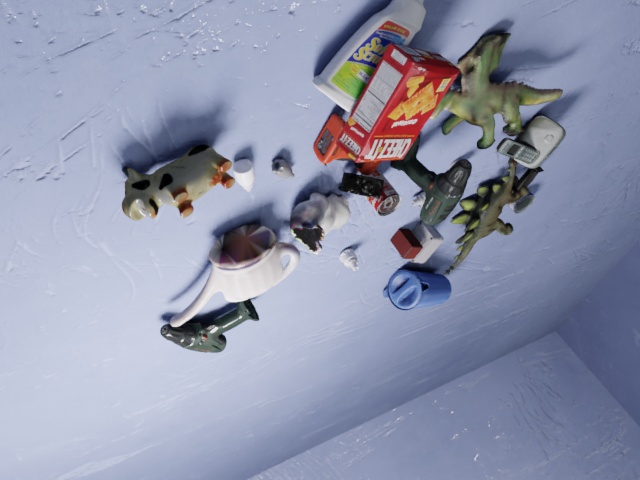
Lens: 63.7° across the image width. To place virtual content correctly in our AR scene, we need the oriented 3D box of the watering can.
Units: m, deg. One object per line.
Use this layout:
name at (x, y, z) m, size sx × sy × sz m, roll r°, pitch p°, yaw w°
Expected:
watering can at (-0.204, 0.084, 1.201) m, size 0.350 × 0.106 × 0.219 m, roll -25°, pitch 145°, yaw -15°

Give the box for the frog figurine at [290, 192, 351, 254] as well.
frog figurine at (0.004, -0.062, 1.227) m, size 0.163 × 0.123 × 0.134 m, roll -57°, pitch 150°, yaw -34°

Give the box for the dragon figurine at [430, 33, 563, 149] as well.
dragon figurine at (0.401, -0.353, 1.176) m, size 0.412 × 0.124 × 0.237 m, roll -27°, pitch 138°, yaw -12°
